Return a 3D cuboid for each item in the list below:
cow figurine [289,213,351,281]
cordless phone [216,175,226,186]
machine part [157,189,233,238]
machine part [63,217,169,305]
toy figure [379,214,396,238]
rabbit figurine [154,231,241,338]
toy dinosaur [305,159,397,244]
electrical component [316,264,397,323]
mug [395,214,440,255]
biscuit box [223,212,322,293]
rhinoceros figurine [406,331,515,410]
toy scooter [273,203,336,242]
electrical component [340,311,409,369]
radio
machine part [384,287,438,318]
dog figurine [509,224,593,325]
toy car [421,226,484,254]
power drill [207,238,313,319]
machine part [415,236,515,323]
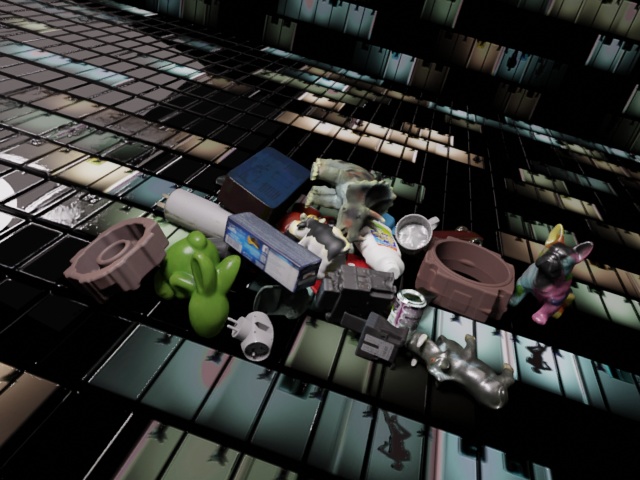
[{"bbox_3d":[-0.004,-0.004,1.054,0.068,0.098,0.167,6,34,-39],"label":"cow figurine"},{"bbox_3d":[-0.202,-0.129,1.345,0.184,0.088,0.146,16,28,24],"label":"cordless phone"},{"bbox_3d":[-0.247,-0.048,1.163,0.243,0.079,0.079,22,30,15],"label":"machine part"},{"bbox_3d":[-0.347,0.031,0.925,0.179,0.056,0.179,-19,33,13],"label":"machine part"},{"bbox_3d":[0.122,-0.045,1.329,0.180,0.089,0.082,38,27,20],"label":"toy figure"},{"bbox_3d":[-0.193,0.079,0.925,0.121,0.159,0.170,3,46,-39],"label":"rabbit figurine"},{"bbox_3d":[0.071,-0.119,1.236,0.192,0.131,0.405,14,21,0],"label":"toy dinosaur"},{"bbox_3d":[0.062,0.105,1.001,0.134,0.114,0.058,8,45,-12],"label":"electrical component"},{"bbox_3d":[0.221,-0.014,1.230,0.109,0.107,0.081,-37,75,-5],"label":"mug"},{"bbox_3d":[-0.092,0.018,0.993,0.203,0.059,0.063,33,32,31],"label":"biscuit box"},{"bbox_3d":[0.241,0.225,0.937,0.190,0.073,0.112,33,45,25],"label":"rhinoceros figurine"},{"bbox_3d":[-0.046,-0.041,1.249,0.184,0.075,0.135,-14,39,-45],"label":"toy scooter"},{"bbox_3d":[0.091,0.168,0.952,0.119,0.074,0.048,24,30,7],"label":"electrical component"},{"bbox_3d":[-0.120,-0.120,1.194,0.131,0.073,0.229,33,32,3],"label":"radio"},{"bbox_3d":[0.182,0.135,1.090,0.084,0.039,0.139,29,33,32],"label":"machine part"},{"bbox_3d":[0.515,0.070,1.172,0.191,0.219,0.109,-14,44,-39],"label":"dog figurine"},{"bbox_3d":[0.318,0.002,1.363,0.202,0.053,0.089,-1,23,-19],"label":"toy car"},{"bbox_3d":[-0.114,0.066,1.042,0.232,0.085,0.207,5,23,-23],"label":"power drill"},{"bbox_3d":[0.326,0.080,1.201,0.201,0.087,0.201,21,28,11],"label":"machine part"}]
